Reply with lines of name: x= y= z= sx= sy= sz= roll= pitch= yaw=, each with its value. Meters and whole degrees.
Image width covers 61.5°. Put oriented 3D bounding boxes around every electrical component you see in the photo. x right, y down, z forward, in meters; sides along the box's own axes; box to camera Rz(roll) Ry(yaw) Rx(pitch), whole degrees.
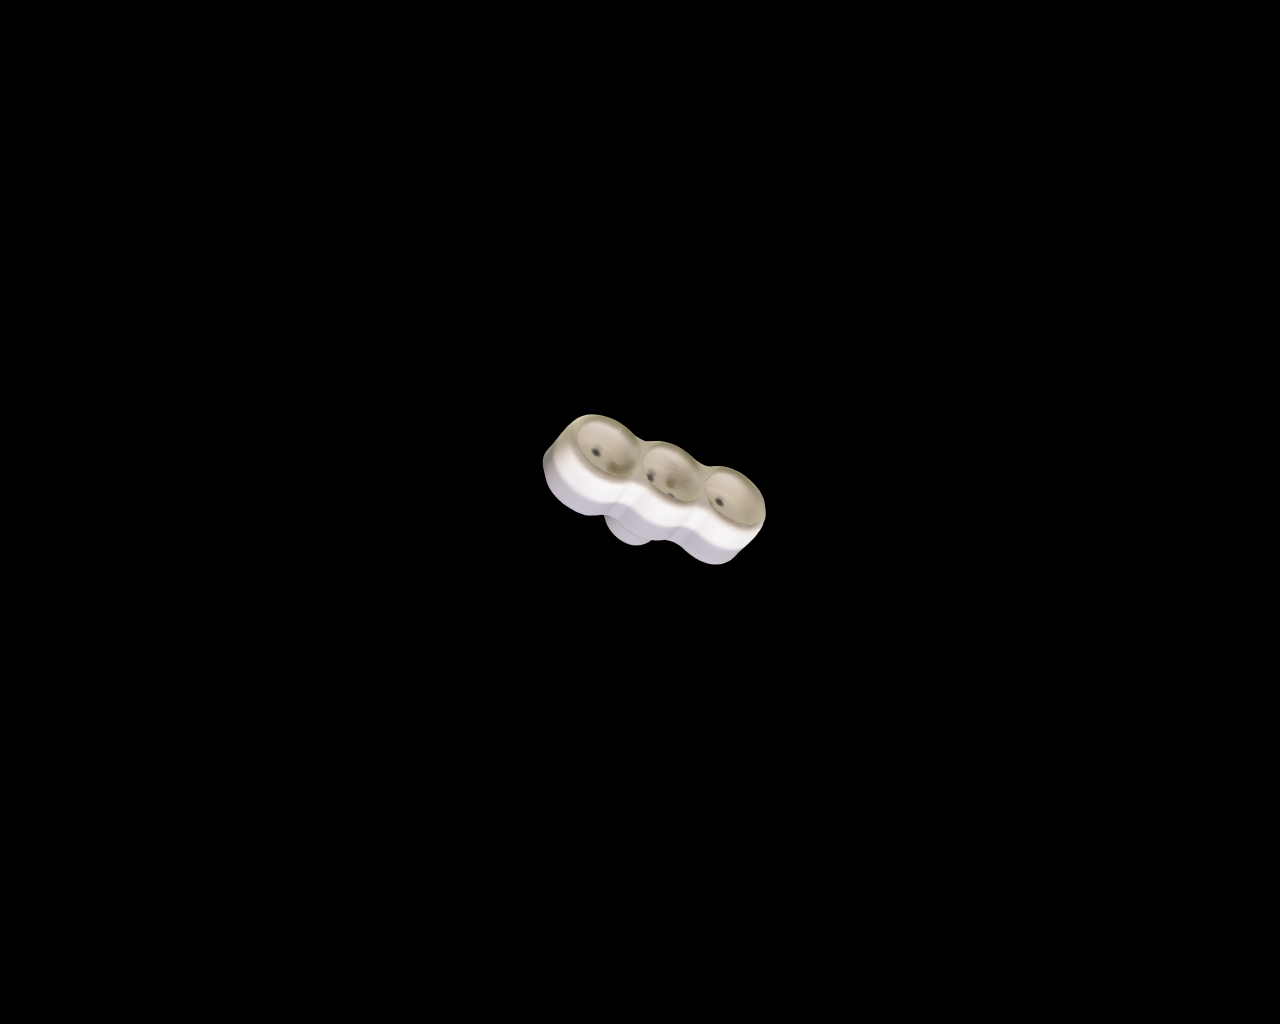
electrical component: x=0.001 y=-0.003 z=0.650 sx=0.138 sy=0.052 sz=0.073 roll=21 pitch=-45 yaw=-24
